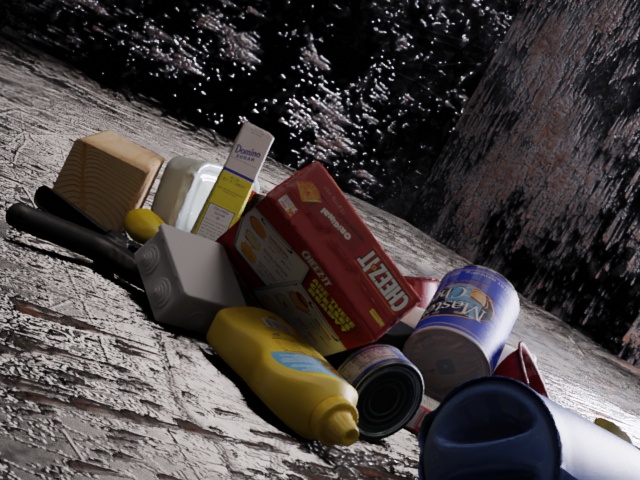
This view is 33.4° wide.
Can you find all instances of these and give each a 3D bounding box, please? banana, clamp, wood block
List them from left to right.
[{"bbox_3d":[-0.218,0.009,1.081,0.210,0.036,0.164,31,7,-2],"label":"clamp"},{"bbox_3d":[-0.257,-0.072,1.303,0.090,0.091,0.206,27,7,-5],"label":"wood block"},{"bbox_3d":[-0.192,-0.006,1.214,0.069,0.037,0.198,51,-4,-4],"label":"banana"}]

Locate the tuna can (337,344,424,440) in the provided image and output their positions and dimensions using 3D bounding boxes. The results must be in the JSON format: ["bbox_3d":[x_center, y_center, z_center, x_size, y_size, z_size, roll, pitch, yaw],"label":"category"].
[{"bbox_3d":[0.053,0.141,0.987,0.086,0.086,0.034,24,10,-35],"label":"tuna can"}]

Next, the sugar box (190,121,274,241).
[{"bbox_3d":[-0.109,-0.040,1.223,0.048,0.176,0.093,27,-17,-6],"label":"sugar box"}]

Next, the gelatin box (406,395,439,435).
[{"bbox_3d":[0.111,0.186,1.128,0.089,0.030,0.073,29,5,3],"label":"gelatin box"}]

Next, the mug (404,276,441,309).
[{"bbox_3d":[0.107,0.090,1.435,0.093,0.081,0.117,0,-5,43],"label":"mug"}]

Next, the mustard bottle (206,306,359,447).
[{"bbox_3d":[-0.021,0.124,0.935,0.096,0.058,0.192,23,9,-36],"label":"mustard bottle"}]

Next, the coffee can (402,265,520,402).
[{"bbox_3d":[0.165,0.107,1.235,0.103,0.103,0.140,29,38,7],"label":"coffee can"}]

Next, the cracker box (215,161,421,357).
[{"bbox_3d":[-0.010,0.030,1.045,0.164,0.072,0.214,53,-23,-2],"label":"cracker box"}]

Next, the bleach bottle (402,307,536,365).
[{"bbox_3d":[0.138,0.131,1.349,0.251,0.103,0.068,29,36,7],"label":"bleach bottle"}]

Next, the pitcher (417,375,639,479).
[{"bbox_3d":[0.211,0.212,0.936,0.242,0.145,0.149,26,38,-46],"label":"pitcher"}]

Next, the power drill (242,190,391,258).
[{"bbox_3d":[-0.008,0.002,1.292,0.187,0.057,0.185,26,5,-26],"label":"power drill"}]

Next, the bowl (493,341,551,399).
[{"bbox_3d":[0.233,0.200,1.217,0.162,0.055,0.162,-21,90,-75],"label":"bowl"}]
